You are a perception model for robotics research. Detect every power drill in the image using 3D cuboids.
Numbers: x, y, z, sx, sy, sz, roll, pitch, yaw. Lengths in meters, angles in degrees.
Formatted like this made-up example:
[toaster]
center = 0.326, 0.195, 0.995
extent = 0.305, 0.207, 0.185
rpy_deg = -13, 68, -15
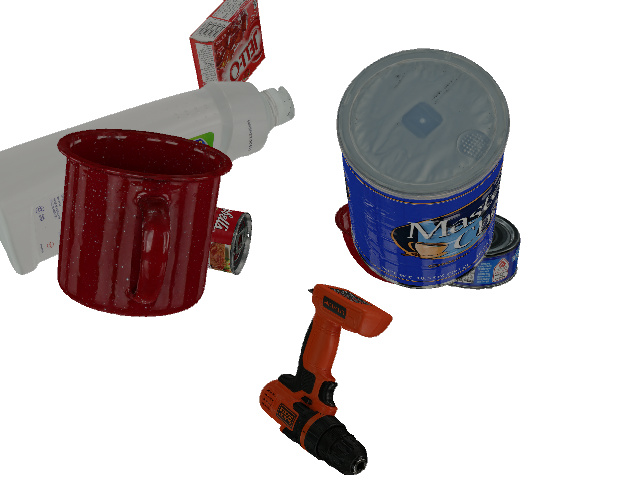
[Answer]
[power drill]
center = 0.015, 0.158, 1.245
extent = 0.057, 0.188, 0.185
rpy_deg = 15, 10, -44

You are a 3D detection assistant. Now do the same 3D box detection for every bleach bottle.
[bleach bottle]
center = -0.137, -0.063, 0.847
extent = 0.250, 0.068, 0.103
rpy_deg = -23, -29, -19

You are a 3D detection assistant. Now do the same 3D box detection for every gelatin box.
[gelatin box]
center = -0.086, -0.183, 1.016
extent = 0.030, 0.073, 0.089
rpy_deg = 15, 47, 21

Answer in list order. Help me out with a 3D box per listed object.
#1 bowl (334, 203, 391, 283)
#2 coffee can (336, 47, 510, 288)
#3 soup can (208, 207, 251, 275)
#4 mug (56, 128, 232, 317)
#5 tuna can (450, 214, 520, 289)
[bowl]
center = 0.093, 0.005, 1.167
extent = 0.162, 0.055, 0.162
rpy_deg = 5, 24, -2
[coffee can]
center = 0.066, -0.042, 0.694
extent = 0.103, 0.103, 0.140
rpy_deg = 0, -25, 5
[soup can]
center = -0.132, -0.005, 1.145
extent = 0.102, 0.068, 0.068
rpy_deg = 11, 2, 10
[mug]
center = -0.096, -0.006, 0.572
extent = 0.093, 0.081, 0.117
rpy_deg = 3, 19, -20
[tuna can]
center = 0.129, 0.006, 0.924
extent = 0.086, 0.034, 0.086
rpy_deg = 1, 30, -1
